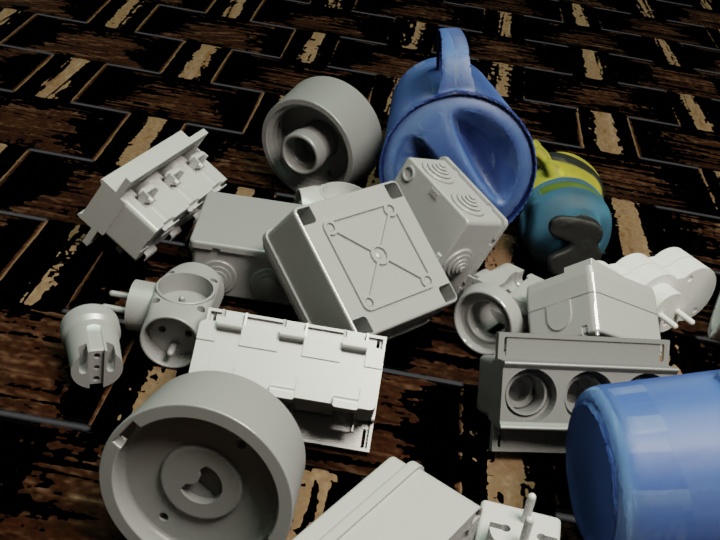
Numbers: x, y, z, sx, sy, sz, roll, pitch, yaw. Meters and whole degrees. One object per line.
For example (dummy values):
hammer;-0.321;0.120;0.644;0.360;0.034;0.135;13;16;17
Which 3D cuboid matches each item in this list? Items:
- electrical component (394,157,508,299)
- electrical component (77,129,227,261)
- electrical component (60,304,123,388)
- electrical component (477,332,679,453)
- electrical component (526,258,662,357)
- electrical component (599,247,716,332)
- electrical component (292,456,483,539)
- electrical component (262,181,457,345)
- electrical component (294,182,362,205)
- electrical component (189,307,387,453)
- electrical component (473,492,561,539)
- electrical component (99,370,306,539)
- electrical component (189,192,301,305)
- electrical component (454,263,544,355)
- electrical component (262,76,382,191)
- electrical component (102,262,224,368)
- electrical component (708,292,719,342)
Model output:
electrical component;0.057;-0.033;0.867;0.048;0.099;0.099;-1;42;-45
electrical component;-0.167;-0.061;0.893;0.063;0.078;0.121;43;34;-1
electrical component;-0.180;0.052;0.727;0.040;0.040;0.046;-2;38;-20
electrical component;0.146;0.083;0.735;0.121;0.078;0.063;3;1;-11
electrical component;0.176;0.035;0.794;0.096;0.062;0.061;18;61;-39
electrical component;0.240;0.026;0.879;0.138;0.052;0.073;-9;34;-29
electrical component;0.006;0.158;0.557;0.057;0.078;0.113;29;35;25
electrical component;0.000;0.000;0.800;0.109;0.056;0.108;-19;78;-40
electrical component;-0.014;-0.039;0.924;0.077;0.044;0.079;2;31;-14
electrical component;-0.047;0.068;0.699;0.121;0.063;0.078;10;70;0
electrical component;0.085;0.156;0.585;0.047;0.075;0.083;13;30;6
electrical component;-0.082;0.107;0.596;0.108;0.108;0.060;13;24;6
electrical component;-0.087;-0.017;0.862;0.100;0.048;0.099;8;30;-2
electrical component;0.108;0.032;0.826;0.078;0.058;0.057;28;32;28
electrical component;-0.041;-0.118;0.996;0.108;0.108;0.060;22;38;20
electrical component;-0.144;0.028;0.772;0.079;0.044;0.077;10;30;1
electrical component;0.333;0.018;0.871;0.060;0.108;0.108;23;32;10
